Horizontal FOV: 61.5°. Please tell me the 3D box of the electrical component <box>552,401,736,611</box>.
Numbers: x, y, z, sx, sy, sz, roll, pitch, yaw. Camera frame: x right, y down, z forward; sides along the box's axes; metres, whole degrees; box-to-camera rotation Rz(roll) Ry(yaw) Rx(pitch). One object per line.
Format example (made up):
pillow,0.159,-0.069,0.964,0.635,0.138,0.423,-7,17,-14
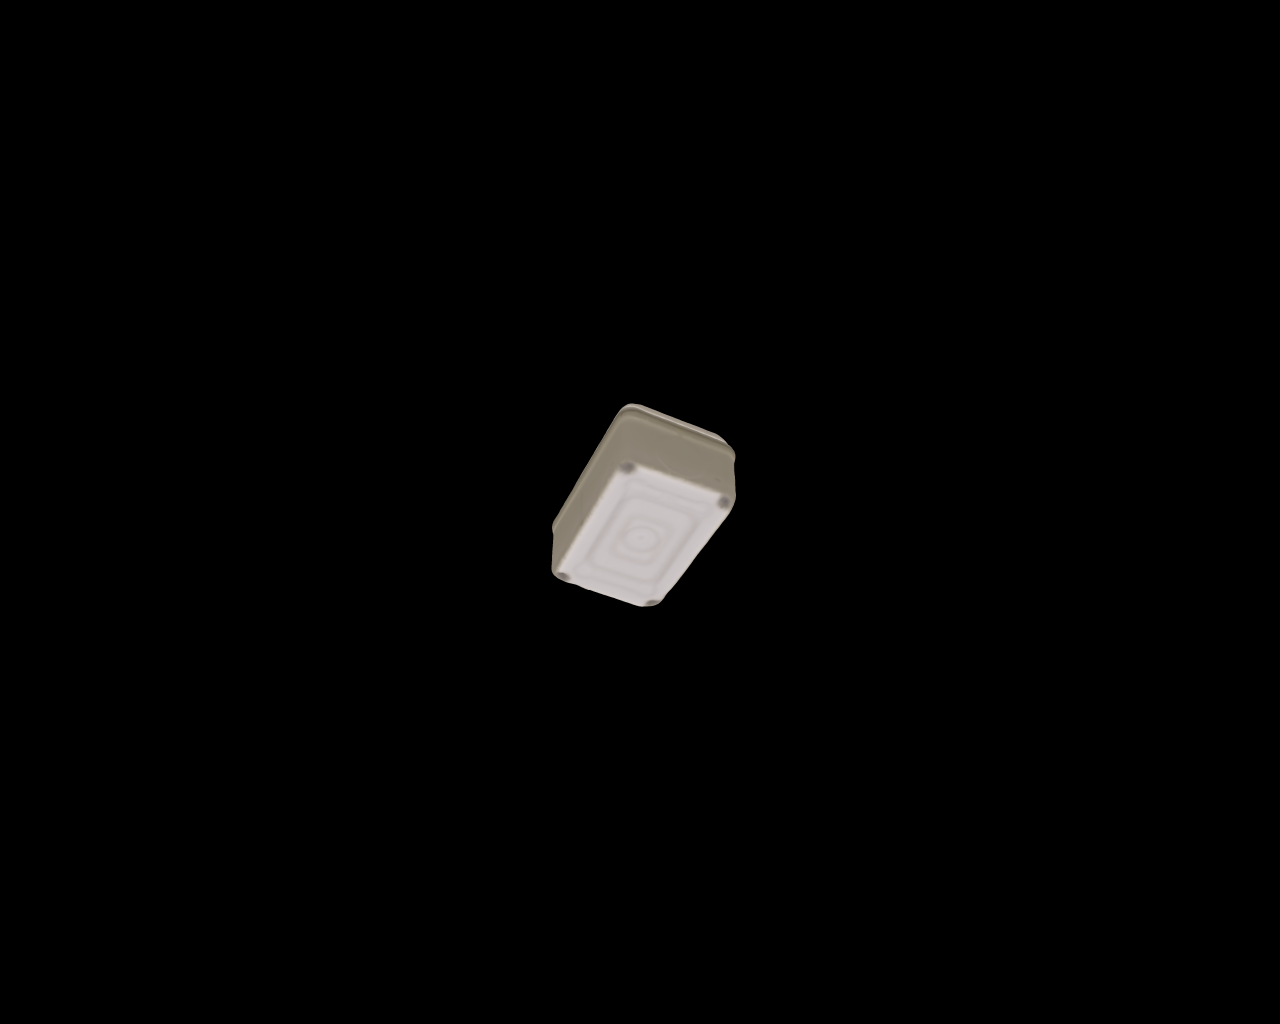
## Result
electrical component,0.001,-0.003,0.650,0.078,0.057,0.113,20,-50,-17
